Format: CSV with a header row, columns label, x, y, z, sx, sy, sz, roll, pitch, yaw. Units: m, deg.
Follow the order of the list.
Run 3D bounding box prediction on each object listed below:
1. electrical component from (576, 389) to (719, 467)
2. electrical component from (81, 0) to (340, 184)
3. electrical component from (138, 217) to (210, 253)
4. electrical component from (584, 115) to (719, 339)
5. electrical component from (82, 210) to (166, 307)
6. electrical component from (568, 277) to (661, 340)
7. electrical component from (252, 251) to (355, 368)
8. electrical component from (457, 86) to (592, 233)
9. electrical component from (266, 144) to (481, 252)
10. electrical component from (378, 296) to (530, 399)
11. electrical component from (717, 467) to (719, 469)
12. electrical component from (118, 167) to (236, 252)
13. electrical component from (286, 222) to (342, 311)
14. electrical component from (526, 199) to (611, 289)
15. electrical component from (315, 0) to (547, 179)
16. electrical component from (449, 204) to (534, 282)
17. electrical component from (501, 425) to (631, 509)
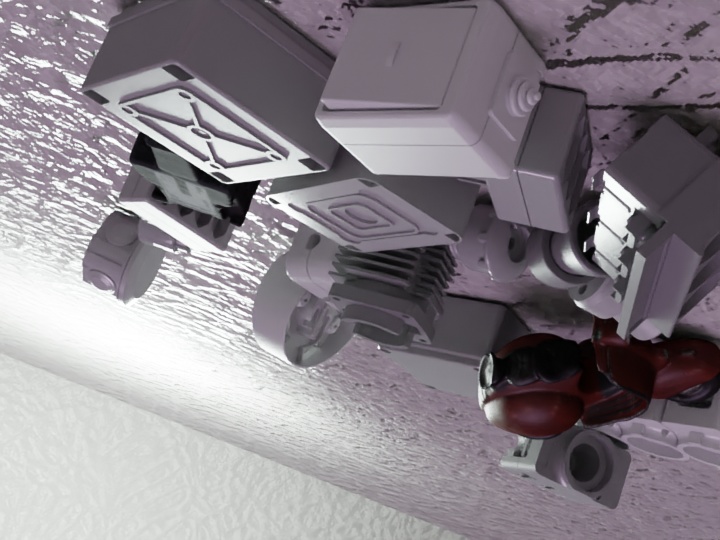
label,x,y,z,sx,sy,sz,roll,pitch,yaw
electrical component,0.244,0.113,0.860,0.150,0.061,0.089,2,155,48
electrical component,-0.075,-0.097,0.579,0.109,0.056,0.109,32,160,-34
electrical component,-0.149,-0.033,0.900,0.078,0.040,0.040,18,163,8
electrical component,0.151,-0.020,0.531,0.063,0.079,0.121,46,172,21
electrical component,-0.214,-0.011,0.982,0.051,0.080,0.080,25,164,5
electrical component,0.163,0.013,0.666,0.055,0.045,0.045,27,162,-20
electrical component,-0.040,0.031,0.884,0.064,0.099,0.099,18,165,31
electrical component,0.072,-0.059,0.541,0.077,0.047,0.065,14,163,21
electrical component,0.010,-0.054,0.613,0.078,0.057,0.113,30,161,-30
electrical component,0.088,0.066,0.906,0.109,0.056,0.109,9,160,34
electrical component,0.369,0.168,0.882,0.079,0.063,0.121,33,160,-36
electrical component,-0.146,-0.053,0.820,0.076,0.047,0.083,3,156,44
electrical component,0.000,0.000,0.805,0.059,0.053,0.095,4,157,44
electrical component,0.127,-0.014,0.625,0.045,0.045,0.055,25,163,-15
electrical component,0.035,-0.082,0.485,0.096,0.061,0.061,6,158,40
electrical component,0.075,-0.020,0.670,0.062,0.048,0.048,14,164,44
electrical component,0.171,0.156,0.879,0.089,0.050,0.056,28,163,-23
